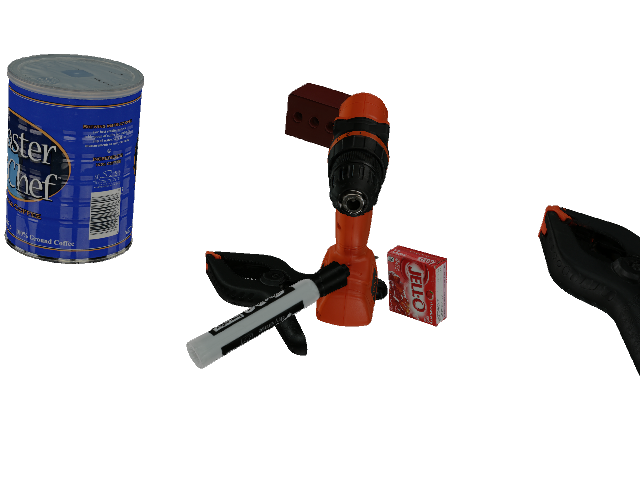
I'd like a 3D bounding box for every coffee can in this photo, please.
[{"bbox_3d":[-0.195,-0.066,0.843,0.102,0.140,0.103,7,23,-3],"label":"coffee can"}]

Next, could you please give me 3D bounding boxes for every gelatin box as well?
[{"bbox_3d":[0.123,0.057,1.354,0.073,0.089,0.030,17,34,35],"label":"gelatin box"}]

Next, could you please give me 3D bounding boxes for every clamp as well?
[{"bbox_3d":[0.223,0.031,0.732,0.120,0.039,0.172,-7,43,-30],"label":"clamp"},{"bbox_3d":[-0.052,0.059,1.190,0.210,0.036,0.164,16,30,25],"label":"clamp"}]

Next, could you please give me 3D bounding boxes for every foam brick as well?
[{"bbox_3d":[0.004,-0.147,1.264,0.078,0.053,0.051,19,32,21],"label":"foam brick"}]

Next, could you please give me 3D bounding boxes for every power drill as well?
[{"bbox_3d":[0.030,-0.018,0.957,0.057,0.188,0.184,8,32,3],"label":"power drill"}]

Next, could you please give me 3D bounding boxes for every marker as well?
[{"bbox_3d":[-0.031,0.046,0.690,0.121,0.020,0.020,-28,12,-24],"label":"marker"}]
